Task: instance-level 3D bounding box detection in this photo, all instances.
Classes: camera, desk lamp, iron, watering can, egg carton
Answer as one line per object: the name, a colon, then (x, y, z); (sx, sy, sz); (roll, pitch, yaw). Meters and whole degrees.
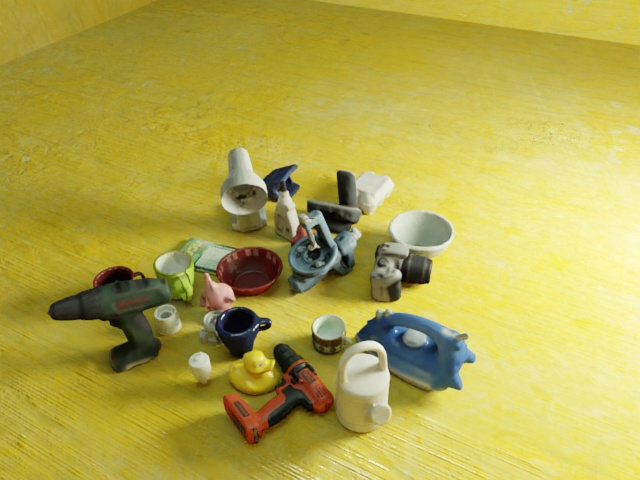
camera: (0.196, 0.069, 1.366); (0.136, 0.101, 0.143); (8, 40, 13)
desk lamp: (-0.205, -0.125, 1.537); (0.118, 0.214, 0.203); (-9, 39, -8)
iron: (0.186, 0.201, 1.171); (0.257, 0.141, 0.119); (19, 43, 24)
watering can: (0.083, 0.264, 1.055); (0.101, 0.194, 0.172); (-29, 46, -29)
egg carton: (0.142, -0.139, 1.653); (0.107, 0.069, 0.150); (19, 44, 25)

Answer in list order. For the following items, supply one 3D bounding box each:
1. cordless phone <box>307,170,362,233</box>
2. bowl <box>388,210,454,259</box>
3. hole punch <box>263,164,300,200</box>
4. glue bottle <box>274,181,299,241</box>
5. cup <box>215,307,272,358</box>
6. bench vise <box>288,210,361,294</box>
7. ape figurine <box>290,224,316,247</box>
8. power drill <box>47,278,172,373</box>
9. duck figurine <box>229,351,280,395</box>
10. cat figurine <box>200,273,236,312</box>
cordless phone: (0.037, -0.118, 1.540); (0.147, 0.185, 0.094); (9, 40, 14)
bowl: (0.257, -0.001, 1.472); (0.167, 0.075, 0.167); (-1, 39, 1)
hole punch: (-0.122, -0.175, 1.693); (0.101, 0.091, 0.109); (14, 42, 20)
glue bottle: (-0.090, -0.081, 1.508); (0.077, 0.173, 0.037); (31, 49, 34)
cup: (-0.159, 0.203, 1.222); (0.118, 0.095, 0.091); (-6, 39, -4)
bench vise: (0.003, 0.001, 1.366); (0.121, 0.220, 0.208); (22, 45, 27)
ape figurine: (-0.039, -0.006, 1.478); (0.078, 0.092, 0.076); (-3, 39, -1)
power drill: (-0.412, 0.172, 1.182); (0.230, 0.209, 0.075); (-22, 43, -23)
duck figurine: (-0.135, 0.259, 1.158); (0.104, 0.086, 0.077); (4, 39, 8)
cat figurine: (-0.235, 0.125, 1.304); (0.067, 0.118, 0.127); (-21, 42, -21)
